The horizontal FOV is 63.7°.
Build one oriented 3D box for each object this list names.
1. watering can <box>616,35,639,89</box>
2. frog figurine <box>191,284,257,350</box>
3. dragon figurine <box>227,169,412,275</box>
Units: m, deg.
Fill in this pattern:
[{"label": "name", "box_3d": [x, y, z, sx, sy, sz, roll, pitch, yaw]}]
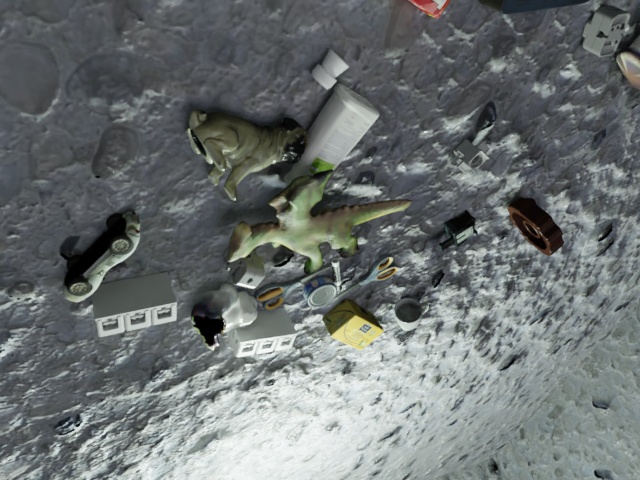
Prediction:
[{"label": "watering can", "box_3d": [0.850, -0.455, 1.248, 0.222, 0.106, 0.344, -47, 137, 16]}, {"label": "frog figurine", "box_3d": [-0.211, 0.157, 1.177, 0.162, 0.123, 0.134, -42, 147, -52]}, {"label": "dragon figurine", "box_3d": [0.003, -0.052, 1.037, 0.411, 0.124, 0.238, -27, 153, -7]}]
